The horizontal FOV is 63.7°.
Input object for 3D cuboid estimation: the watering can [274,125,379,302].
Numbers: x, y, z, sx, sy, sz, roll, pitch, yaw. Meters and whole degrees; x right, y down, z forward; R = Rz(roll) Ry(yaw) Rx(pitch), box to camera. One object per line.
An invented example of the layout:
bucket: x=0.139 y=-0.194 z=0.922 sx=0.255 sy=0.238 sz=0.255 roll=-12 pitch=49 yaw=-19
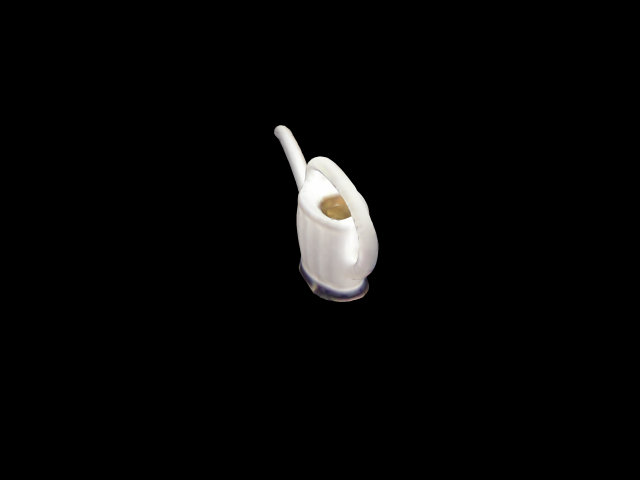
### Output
watering can: x=0.003 y=-0.043 z=0.850 sx=0.104 sy=0.219 sz=0.354 roll=-14 pitch=37 yaw=-19
